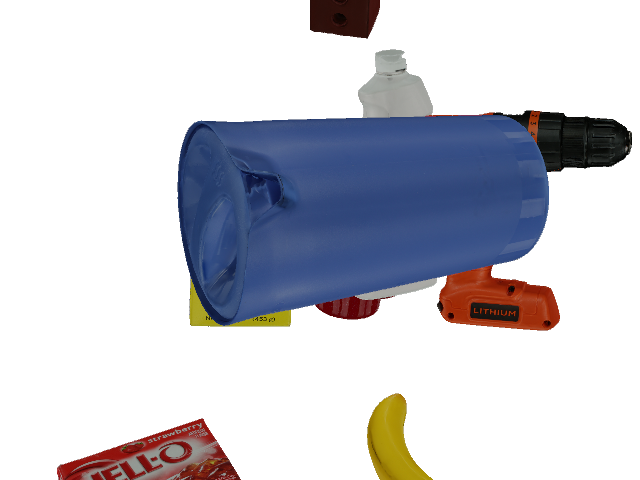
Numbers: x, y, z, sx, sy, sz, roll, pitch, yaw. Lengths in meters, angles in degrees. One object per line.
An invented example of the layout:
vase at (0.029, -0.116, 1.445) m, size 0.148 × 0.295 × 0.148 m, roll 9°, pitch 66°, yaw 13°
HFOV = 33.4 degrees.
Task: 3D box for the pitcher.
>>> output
pitcher at (0.026, -0.022, 0.745) m, size 0.242 × 0.145 × 0.149 m, roll -7°, pitch 34°, yaw -24°

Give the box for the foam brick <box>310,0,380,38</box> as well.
foam brick at (0.022, -0.217, 0.897) m, size 0.053 × 0.078 × 0.051 m, roll 9°, pitch 46°, yaw 10°

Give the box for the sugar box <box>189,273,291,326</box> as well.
sugar box at (-0.069, -0.013, 0.950) m, size 0.093 × 0.176 × 0.048 m, roll 0°, pitch 15°, yaw -7°

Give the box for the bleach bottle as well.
bleach bottle at (0.069, -0.069, 1.104) m, size 0.102 × 0.251 × 0.068 m, roll -10°, pitch 22°, yaw -16°

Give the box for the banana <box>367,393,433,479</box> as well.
banana at (0.081, 0.211, 1.054) m, size 0.069 × 0.037 × 0.198 m, roll 9°, pitch 22°, yaw -21°

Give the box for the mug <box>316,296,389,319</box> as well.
mug at (0.047, 0.043, 1.283) m, size 0.117 × 0.081 × 0.093 m, roll 2°, pitch 23°, yaw -10°

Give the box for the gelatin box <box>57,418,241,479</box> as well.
gelatin box at (-0.092, 0.139, 0.584) m, size 0.089 × 0.030 × 0.073 m, roll -15°, pitch 28°, yaw -20°

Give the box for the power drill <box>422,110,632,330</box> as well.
power drill at (0.172, -0.019, 0.925) m, size 0.185 × 0.188 × 0.057 m, roll 3°, pitch 13°, yaw 20°
